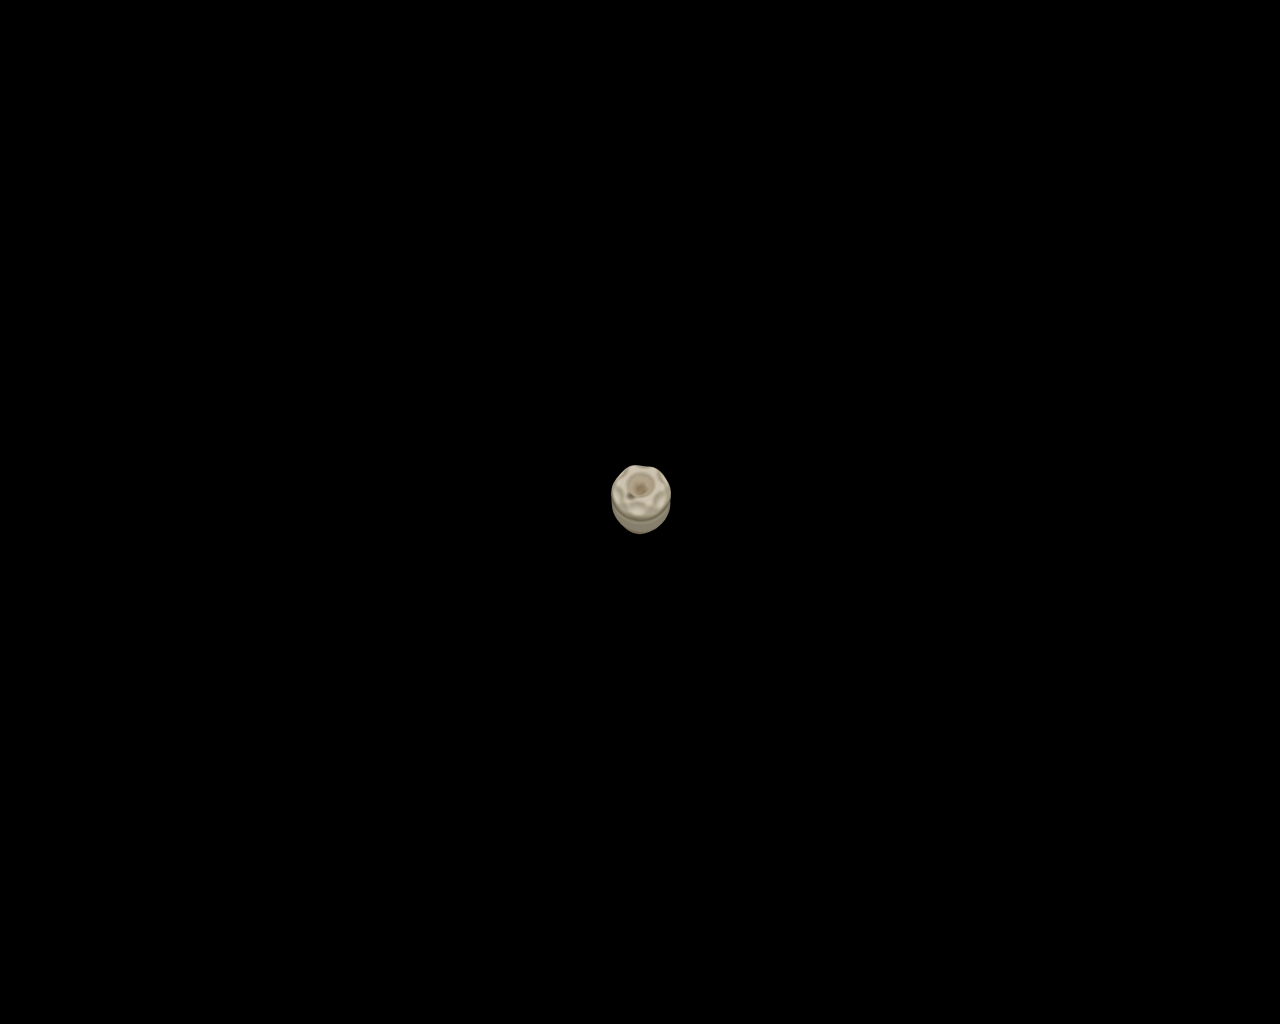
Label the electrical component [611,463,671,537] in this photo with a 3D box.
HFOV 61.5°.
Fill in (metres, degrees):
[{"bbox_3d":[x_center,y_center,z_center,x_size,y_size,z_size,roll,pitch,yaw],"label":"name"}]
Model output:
[{"bbox_3d":[0.001,-0.003,0.650,0.035,0.035,0.061,0,-26,0],"label":"electrical component"}]
